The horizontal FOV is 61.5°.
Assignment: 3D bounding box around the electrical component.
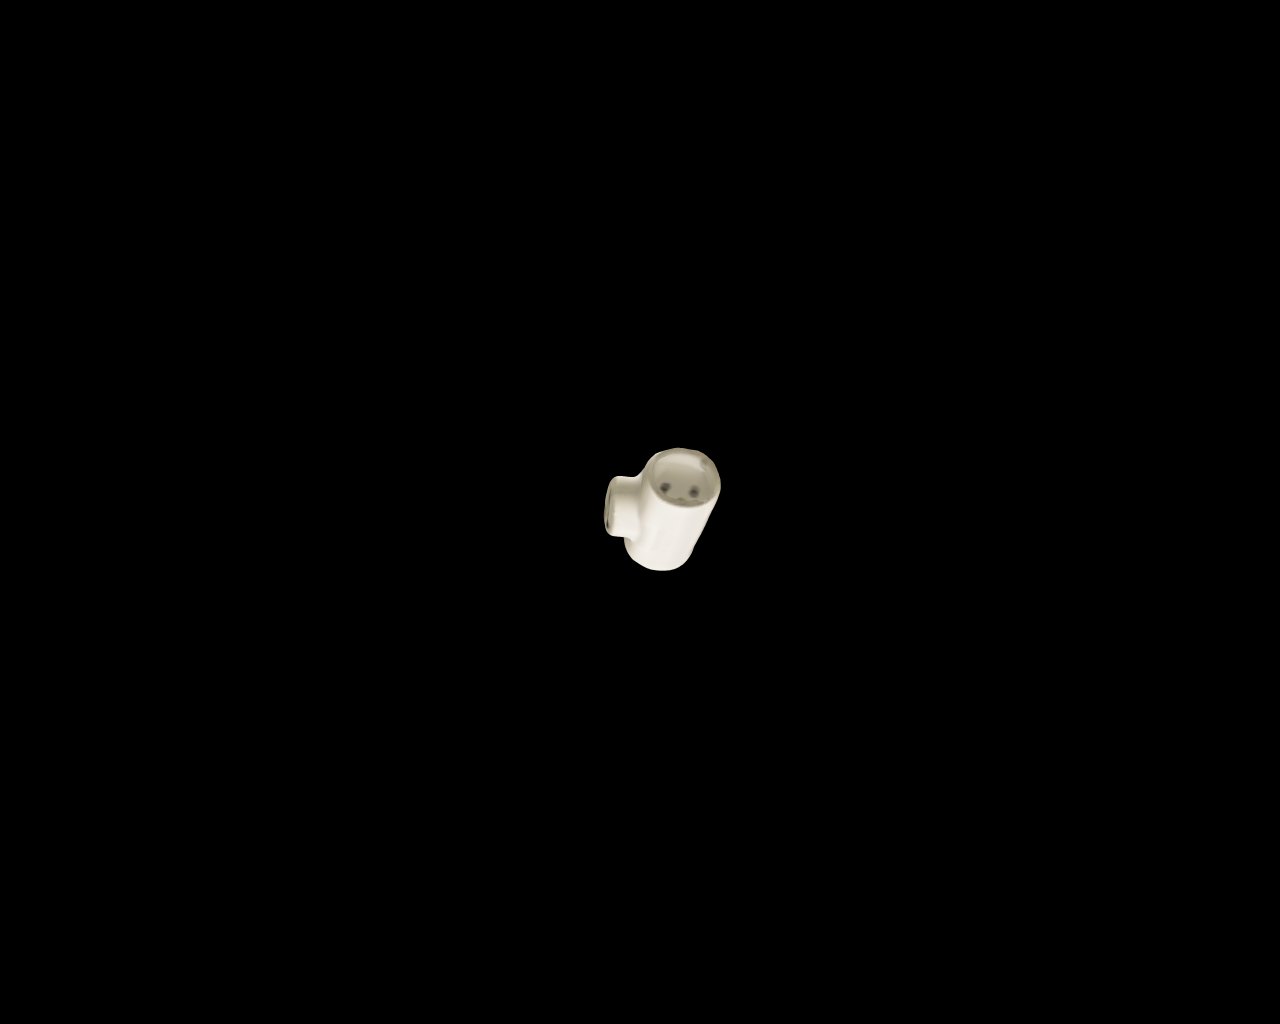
[{"bbox_3d":[0.001,-0.003,0.650,0.079,0.043,0.077,6,-32,-9],"label":"electrical component"}]
